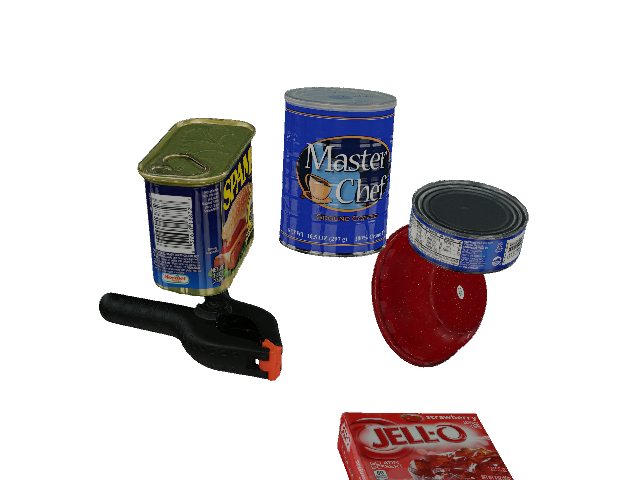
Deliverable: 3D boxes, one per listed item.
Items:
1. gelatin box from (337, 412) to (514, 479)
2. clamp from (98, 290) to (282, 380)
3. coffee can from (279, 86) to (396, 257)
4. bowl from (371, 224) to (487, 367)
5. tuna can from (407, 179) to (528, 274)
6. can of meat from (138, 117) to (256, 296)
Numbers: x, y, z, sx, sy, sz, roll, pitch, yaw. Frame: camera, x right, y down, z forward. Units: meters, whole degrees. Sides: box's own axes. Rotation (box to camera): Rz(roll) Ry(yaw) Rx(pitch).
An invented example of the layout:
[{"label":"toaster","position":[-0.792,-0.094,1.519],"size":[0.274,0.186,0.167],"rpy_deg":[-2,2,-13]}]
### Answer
[{"label":"gelatin box","position":[0.060,0.131,0.628],"size":[0.089,0.030,0.073],"rpy_deg":[3,23,-13]},{"label":"clamp","position":[-0.087,0.062,0.891],"size":[0.172,0.039,0.120],"rpy_deg":[24,40,30]},{"label":"coffee can","position":[0.015,-0.066,0.992],"size":[0.103,0.140,0.103],"rpy_deg":[3,16,-1]},{"label":"bowl","position":[0.132,0.058,1.167],"size":[0.161,0.162,0.055],"rpy_deg":[0,-5,-41]},{"label":"tuna can","position":[0.108,-0.010,0.787],"size":[0.086,0.034,0.086],"rpy_deg":[5,30,-3]},{"label":"can of meat","position":[-0.077,-0.023,0.698],"size":[0.057,0.084,0.102],"rpy_deg":[5,27,10]}]
